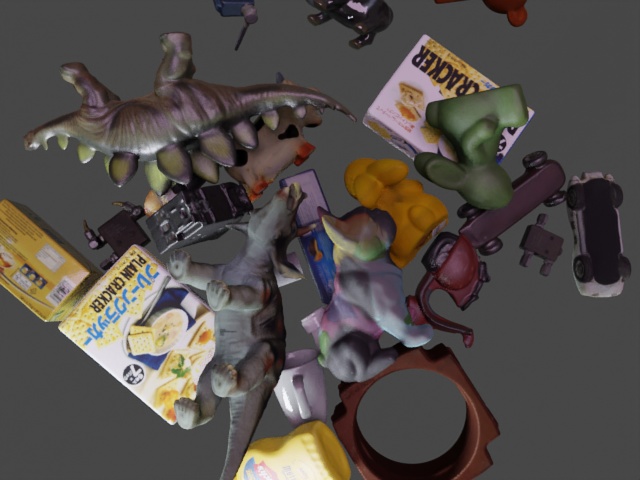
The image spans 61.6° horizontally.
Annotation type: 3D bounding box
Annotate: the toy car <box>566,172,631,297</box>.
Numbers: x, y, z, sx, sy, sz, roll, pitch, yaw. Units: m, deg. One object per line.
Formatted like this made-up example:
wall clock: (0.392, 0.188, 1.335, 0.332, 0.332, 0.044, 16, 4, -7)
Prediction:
toy car: (0.439, -0.010, 0.853, 0.074, 0.056, 0.201, -3, 82, 3)

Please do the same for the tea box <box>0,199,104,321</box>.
tea box: (-0.422, 0.031, 0.794, 0.169, 0.068, 0.098, 42, 83, 3)

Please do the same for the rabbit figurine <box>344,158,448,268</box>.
rabbit figurine: (0.096, -0.058, 0.805, 0.122, 0.162, 0.173, -43, 69, 4)

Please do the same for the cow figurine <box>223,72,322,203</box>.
cow figurine: (-0.070, -0.165, 0.826, 0.195, 0.085, 0.127, -42, 97, -14)

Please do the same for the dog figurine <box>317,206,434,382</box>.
dog figurine: (0.042, 0.061, 0.728, 0.191, 0.108, 0.219, -33, 102, 5)

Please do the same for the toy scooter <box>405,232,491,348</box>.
toy scooter: (0.196, 0.086, 0.813, 0.135, 0.075, 0.184, 33, 94, 7)

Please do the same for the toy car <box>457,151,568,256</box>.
toy car: (0.302, -0.057, 0.851, 0.202, 0.053, 0.089, -37, 106, -5)

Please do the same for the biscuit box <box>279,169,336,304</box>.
biscuit box: (-0.002, -0.002, 0.823, 0.059, 0.063, 0.202, -20, 86, -5)

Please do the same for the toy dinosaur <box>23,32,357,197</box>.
toy dinosaur: (-0.193, -0.171, 0.746, 0.472, 0.105, 0.198, -13, 90, 6)

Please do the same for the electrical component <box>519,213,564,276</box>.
electrical component: (0.358, 0.007, 0.862, 0.063, 0.021, 0.094, 24, 81, -1)

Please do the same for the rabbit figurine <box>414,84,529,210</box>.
rabbit figurine: (0.219, -0.120, 0.759, 0.159, 0.121, 0.170, -12, 101, 1)

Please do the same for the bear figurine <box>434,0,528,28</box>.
bear figurine: (0.255, -0.426, 0.855, 0.196, 0.132, 0.120, 18, 84, 5)

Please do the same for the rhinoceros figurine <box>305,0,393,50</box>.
rhinoceros figurine: (0.031, -0.396, 0.864, 0.190, 0.073, 0.112, 38, 85, 1)

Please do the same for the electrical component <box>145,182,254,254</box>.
electrical component: (-0.180, -0.029, 0.782, 0.115, 0.134, 0.058, -16, 80, -48)

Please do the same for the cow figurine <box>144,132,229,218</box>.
cow figurine: (-0.204, -0.104, 0.823, 0.098, 0.068, 0.167, 18, 82, -6)

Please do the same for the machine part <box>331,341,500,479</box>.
machine part: (0.134, 0.258, 0.775, 0.201, 0.087, 0.201, -33, 89, 6)

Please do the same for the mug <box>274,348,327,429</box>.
mug: (-0.023, 0.224, 0.780, 0.081, 0.109, 0.107, -17, 98, -10)

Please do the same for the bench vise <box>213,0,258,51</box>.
bench vise: (-0.156, -0.422, 0.824, 0.224, 0.128, 0.240, -8, 65, -22)

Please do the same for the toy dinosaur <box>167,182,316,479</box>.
toy dinosaur: (-0.094, 0.124, 0.715, 0.131, 0.192, 0.404, 5, 94, 37)

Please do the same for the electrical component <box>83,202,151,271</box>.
electrical component: (-0.307, -0.012, 0.816, 0.102, 0.045, 0.078, -32, 85, -6)
